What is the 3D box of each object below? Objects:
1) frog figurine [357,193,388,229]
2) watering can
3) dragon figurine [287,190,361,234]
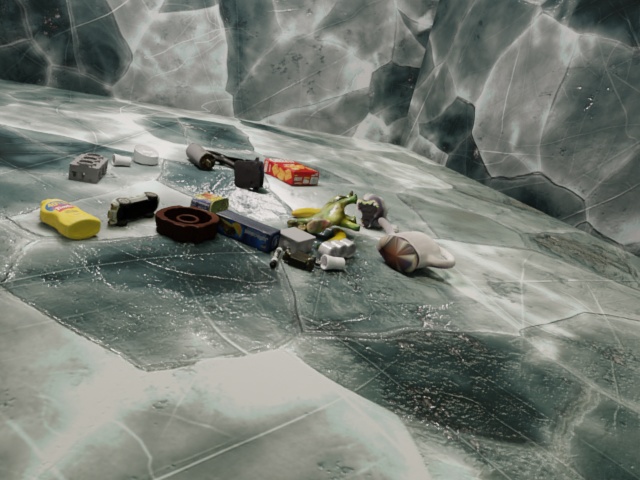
[{"bbox_3d":[0.211,-0.114,1.984,0.138,0.121,0.160,54,20,11],"label":"frog figurine"},{"bbox_3d":[0.269,0.014,1.674,0.225,0.102,0.351,-8,29,-45],"label":"watering can"},{"bbox_3d":[0.005,-0.088,1.752,0.243,0.121,0.413,-9,12,-6],"label":"dragon figurine"}]
